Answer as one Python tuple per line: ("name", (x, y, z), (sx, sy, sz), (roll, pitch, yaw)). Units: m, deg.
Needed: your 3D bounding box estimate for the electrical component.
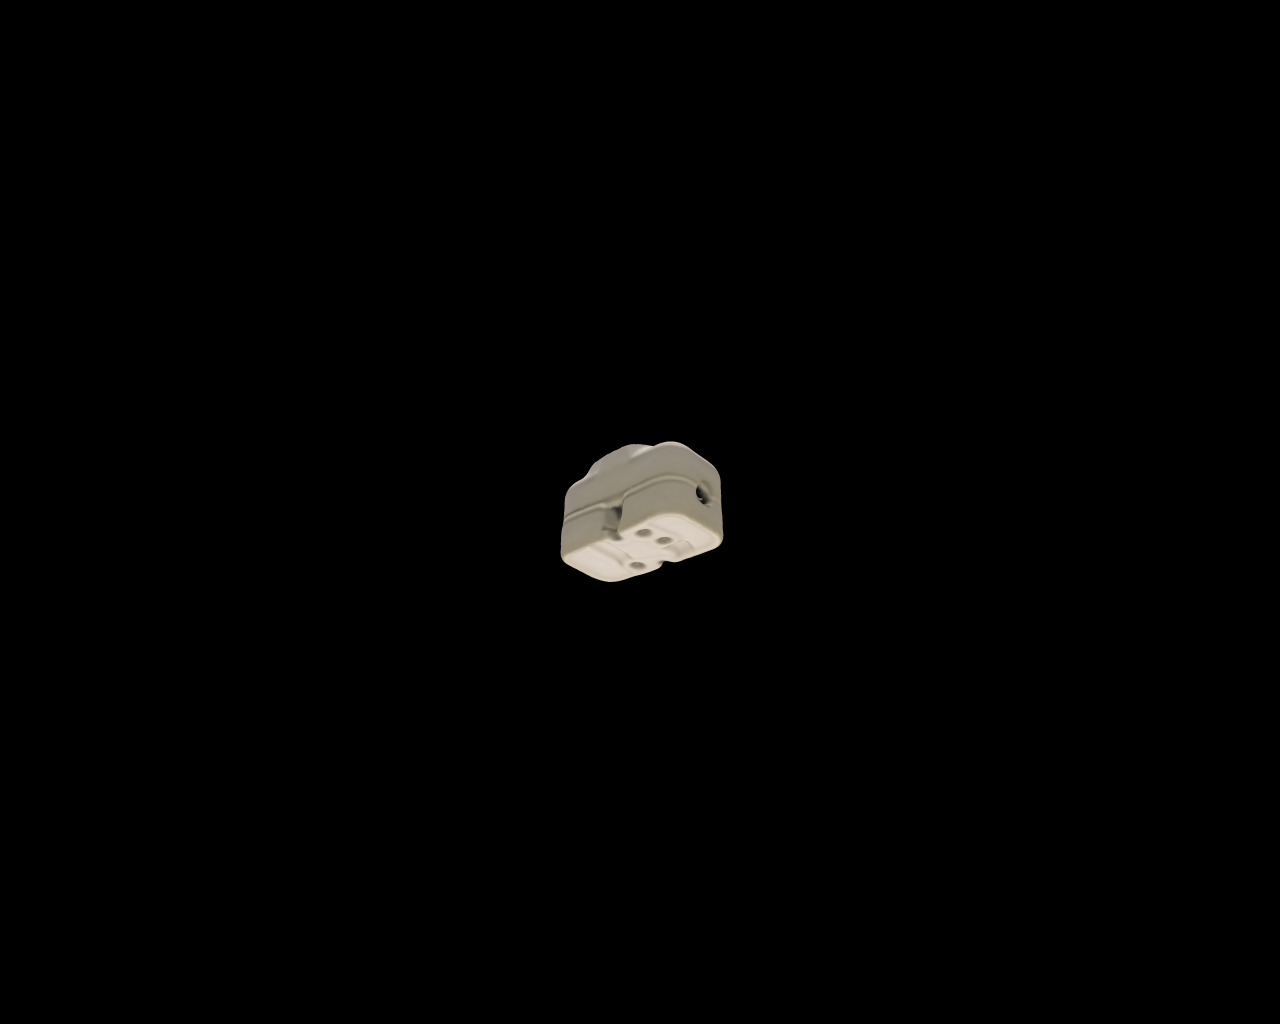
("electrical component", (0.001, -0.003, 0.650), (0.095, 0.059, 0.053), (-22, -36, 34))
